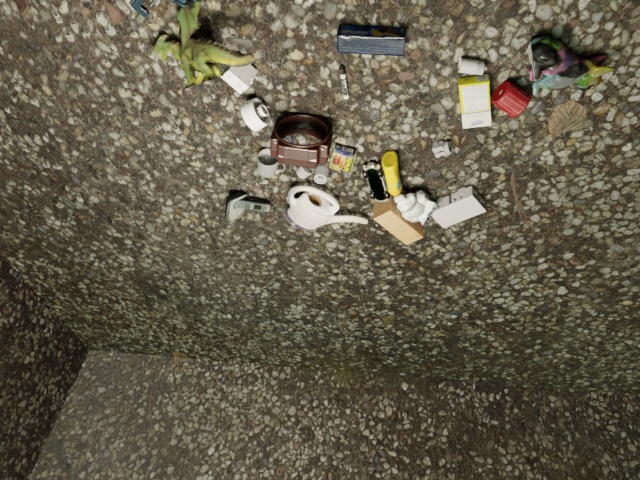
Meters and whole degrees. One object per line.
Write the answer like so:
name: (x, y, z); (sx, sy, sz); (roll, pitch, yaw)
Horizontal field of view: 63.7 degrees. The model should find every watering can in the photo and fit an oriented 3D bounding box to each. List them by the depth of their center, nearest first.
watering can: (0.006, -0.106, 2.100); (0.345, 0.106, 0.220); (29, -41, -21)

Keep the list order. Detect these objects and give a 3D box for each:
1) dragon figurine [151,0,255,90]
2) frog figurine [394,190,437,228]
dragon figurine: (-0.363, -0.591, 1.538); (0.408, 0.240, 0.124); (-6, 18, 38)
frog figurine: (0.350, -0.136, 1.972); (0.159, 0.126, 0.134); (21, -43, -11)
